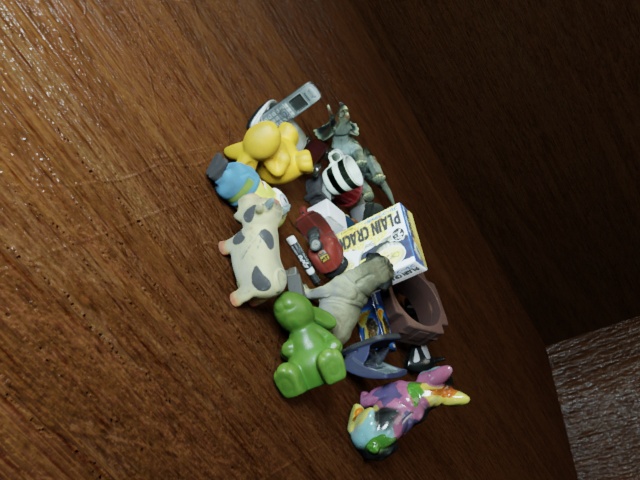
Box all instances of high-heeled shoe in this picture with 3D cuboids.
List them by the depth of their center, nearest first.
[{"bbox_3d":[0.248,0.260,1.482,0.145,0.086,0.249,1,41,-30],"label":"high-heeled shoe"}]

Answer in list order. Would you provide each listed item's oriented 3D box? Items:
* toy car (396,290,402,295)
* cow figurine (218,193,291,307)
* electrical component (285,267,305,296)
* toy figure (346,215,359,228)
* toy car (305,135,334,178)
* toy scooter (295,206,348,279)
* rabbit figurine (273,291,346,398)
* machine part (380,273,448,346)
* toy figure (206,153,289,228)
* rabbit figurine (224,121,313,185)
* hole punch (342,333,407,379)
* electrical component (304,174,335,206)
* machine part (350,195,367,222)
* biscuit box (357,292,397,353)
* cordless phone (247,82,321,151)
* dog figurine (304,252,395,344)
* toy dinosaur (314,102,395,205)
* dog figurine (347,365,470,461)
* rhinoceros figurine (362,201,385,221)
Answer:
[{"bbox_3d":[0.226,0.079,1.561,0.103,0.109,0.161,5,72,-36],"label":"toy car"},{"bbox_3d":[-0.105,0.008,0.928,0.085,0.127,0.195,24,48,-59],"label":"cow figurine"},{"bbox_3d":[-0.054,0.099,1.043,0.078,0.045,0.102,78,1,-63],"label":"electrical component"},{"bbox_3d":[0.079,-0.031,1.411,0.058,0.064,0.154,32,9,22],"label":"toy figure"},{"bbox_3d":[-0.025,-0.211,1.371,0.089,0.053,0.202,29,31,-2],"label":"toy car"},{"bbox_3d":[-0.002,-0.004,1.186,0.135,0.075,0.184,55,10,-26],"label":"toy scooter"},{"bbox_3d":[-0.019,0.166,0.947,0.170,0.121,0.159,69,18,4],"label":"rabbit figurine"},{"bbox_3d":[0.226,0.169,1.409,0.201,0.087,0.201,17,46,-34],"label":"machine part"},{"bbox_3d":[-0.137,-0.086,1.016,0.180,0.089,0.082,35,33,-33],"label":"toy figure"},{"bbox_3d":[-0.110,-0.182,1.071,0.173,0.162,0.122,56,15,-77],"label":"rabbit figurine"},{"bbox_3d":[0.112,0.253,1.126,0.142,0.116,0.092,8,63,-57],"label":"hole punch"},{"bbox_3d":[0.001,-0.128,1.364,0.074,0.048,0.119,46,29,-34],"label":"electrical component"},{"bbox_3d":[0.146,-0.017,1.508,0.079,0.079,0.243,5,61,-62],"label":"machine part"},{"bbox_3d":[0.120,0.174,1.286,0.062,0.059,0.203,23,46,-55],"label":"biscuit box"},{"bbox_3d":[-0.059,-0.268,1.222,0.146,0.184,0.089,46,25,-33],"label":"cordless phone"},{"bbox_3d":[0.067,0.129,1.072,0.121,0.191,0.172,23,48,-55],"label":"dog figurine"},{"bbox_3d":[0.110,-0.248,1.631,0.404,0.131,0.192,41,32,-51],"label":"toy dinosaur"},{"bbox_3d":[0.179,0.330,1.061,0.108,0.219,0.191,59,24,-3],"label":"dog figurine"},{"bbox_3d":[0.130,-0.004,1.374,0.112,0.073,0.190,53,49,-62],"label":"rhinoceros figurine"}]
